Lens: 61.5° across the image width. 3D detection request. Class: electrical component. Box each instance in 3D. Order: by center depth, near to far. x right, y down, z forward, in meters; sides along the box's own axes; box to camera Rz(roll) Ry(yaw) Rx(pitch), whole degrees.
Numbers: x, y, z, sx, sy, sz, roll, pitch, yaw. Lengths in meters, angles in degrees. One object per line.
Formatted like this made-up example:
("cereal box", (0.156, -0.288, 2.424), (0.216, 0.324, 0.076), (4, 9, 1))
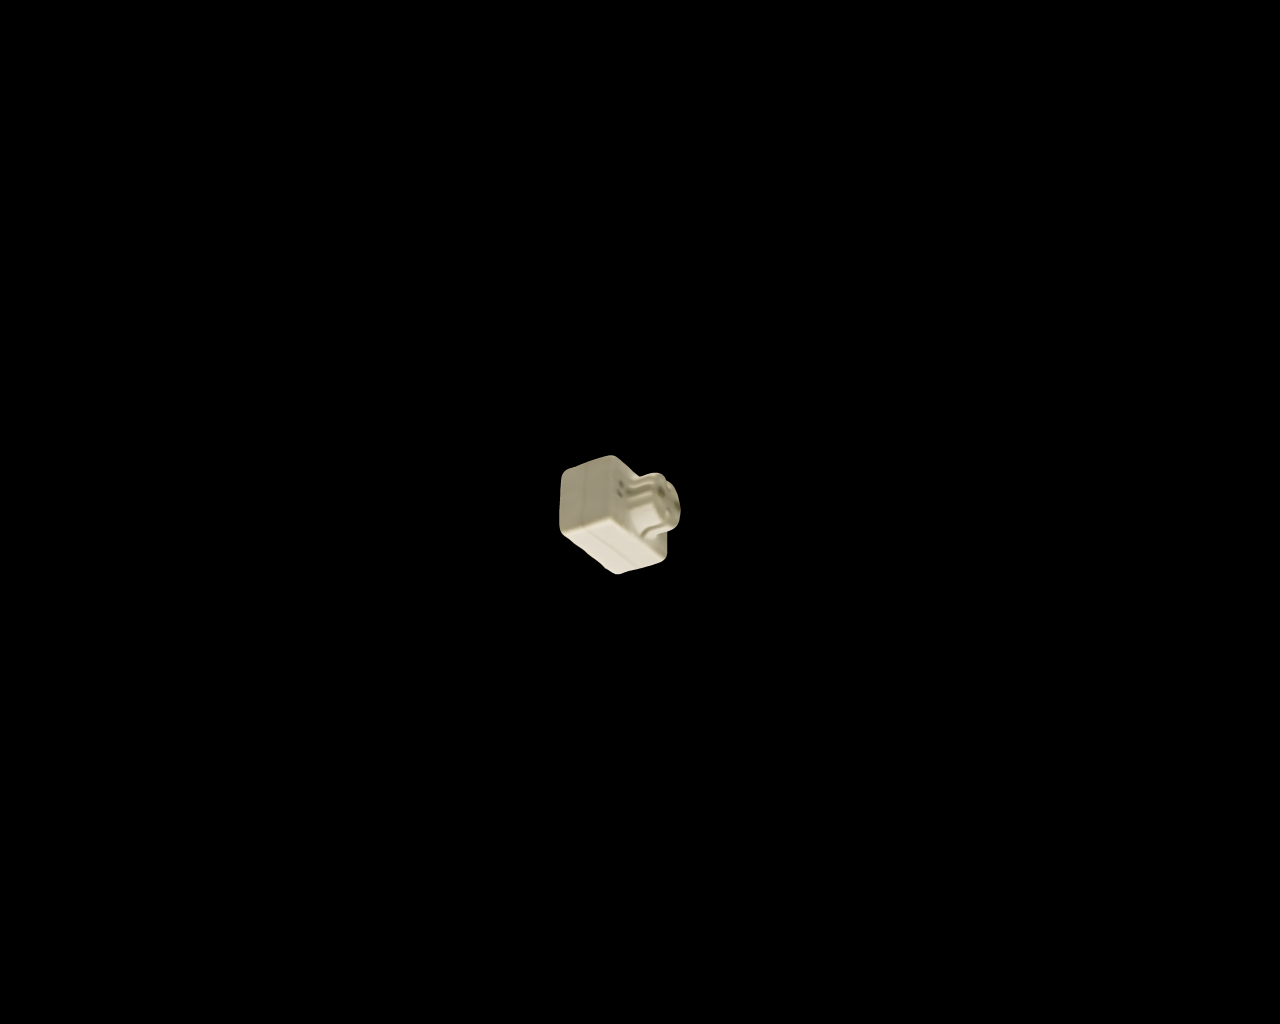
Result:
("electrical component", (0.001, -0.003, 0.650), (0.076, 0.047, 0.065), (-18, -35, 27))
